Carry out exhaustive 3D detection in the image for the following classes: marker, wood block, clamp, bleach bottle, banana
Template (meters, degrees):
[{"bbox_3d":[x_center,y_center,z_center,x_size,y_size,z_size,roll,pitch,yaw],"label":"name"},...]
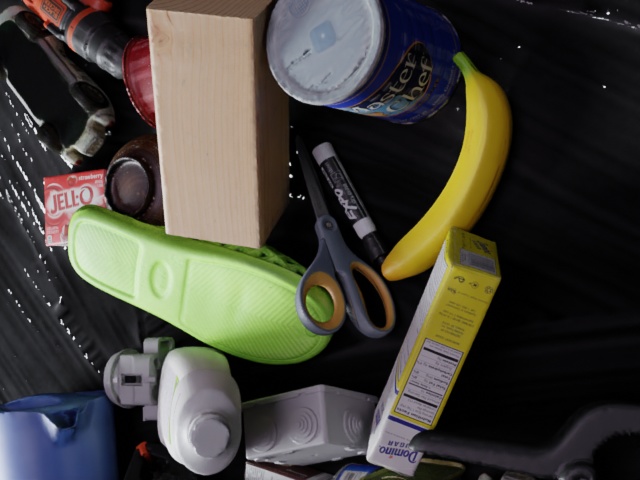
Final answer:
[{"bbox_3d":[0.028,-0.031,0.926,0.020,0.020,0.121,-37,70,26],"label":"marker"},{"bbox_3d":[-0.080,-0.107,0.895,0.091,0.090,0.206,9,124,14],"label":"wood block"},{"bbox_3d":[0.179,0.169,0.772,0.210,0.036,0.164,-34,82,5],"label":"clamp"},{"bbox_3d":[-0.098,0.148,0.880,0.068,0.251,0.102,2,90,-9],"label":"bleach bottle"},{"bbox_3d":[0.111,-0.048,0.864,0.070,0.037,0.198,27,104,35],"label":"banana"},{"bbox_3d":[-0.143,0.241,0.969,0.172,0.120,0.039,20,134,57],"label":"clamp"}]

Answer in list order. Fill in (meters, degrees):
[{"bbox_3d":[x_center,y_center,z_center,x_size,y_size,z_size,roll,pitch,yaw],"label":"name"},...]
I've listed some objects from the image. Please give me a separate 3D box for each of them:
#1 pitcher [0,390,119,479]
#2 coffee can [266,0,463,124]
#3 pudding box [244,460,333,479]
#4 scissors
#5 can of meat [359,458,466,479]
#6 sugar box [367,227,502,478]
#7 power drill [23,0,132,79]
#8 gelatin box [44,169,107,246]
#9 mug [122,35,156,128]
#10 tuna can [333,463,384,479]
[{"bbox_3d":[-0.258,0.272,1.050,0.145,0.149,0.243,-7,88,17],"label":"pitcher"},{"bbox_3d":[0.039,-0.151,0.850,0.103,0.140,0.103,-1,88,33],"label":"coffee can"},{"bbox_3d":[-0.018,0.248,0.939,0.114,0.039,0.090,11,97,35],"label":"pudding box"},{"bbox_3d":[-0.006,0.001,0.913,0.202,0.096,0.016,59,145,16],"label":"scissors"},{"bbox_3d":[0.074,0.225,0.844,0.058,0.101,0.084,1,91,32],"label":"can of meat"},{"bbox_3d":[0.088,0.086,0.831,0.048,0.093,0.176,19,109,2],"label":"sugar box"},{"bbox_3d":[-0.209,-0.273,1.060,0.185,0.057,0.188,39,109,27],"label":"power drill"},{"bbox_3d":[-0.243,-0.032,1.093,0.089,0.030,0.073,-4,87,32],"label":"gelatin box"},{"bbox_3d":[-0.118,-0.144,0.987,0.082,0.093,0.117,-14,100,27],"label":"mug"},{"bbox_3d":[0.038,0.227,0.875,0.034,0.086,0.086,-3,87,31],"label":"tuna can"}]
